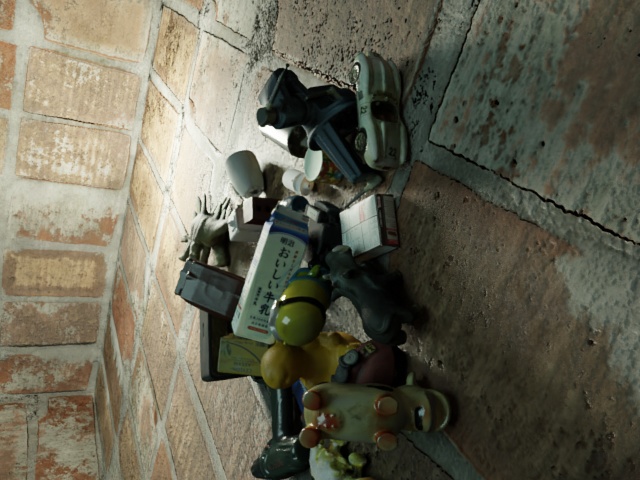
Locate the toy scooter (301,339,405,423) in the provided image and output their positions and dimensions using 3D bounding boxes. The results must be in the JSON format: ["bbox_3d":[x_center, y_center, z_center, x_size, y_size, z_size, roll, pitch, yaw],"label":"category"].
[{"bbox_3d":[0.044,0.227,0.801,0.075,0.135,0.183,46,124,54],"label":"toy scooter"}]

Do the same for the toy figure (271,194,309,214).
[{"bbox_3d":[-0.066,-0.056,1.103,0.064,0.058,0.154,-54,14,-20],"label":"toy figure"}]

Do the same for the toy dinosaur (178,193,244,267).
[{"bbox_3d":[-0.304,-0.027,1.476,0.472,0.105,0.198,-2,82,58],"label":"toy dinosaur"}]

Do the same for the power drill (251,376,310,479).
[{"bbox_3d":[-0.090,0.367,1.068,0.232,0.086,0.207,-32,54,52],"label":"power drill"}]

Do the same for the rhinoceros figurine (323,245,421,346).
[{"bbox_3d":[0.068,0.081,0.806,0.190,0.112,0.073,58,136,46],"label":"rhinoceros figurine"}]

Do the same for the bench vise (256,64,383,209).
[{"bbox_3d":[0.012,-0.178,0.884,0.129,0.223,0.240,-42,76,32],"label":"bench vise"}]

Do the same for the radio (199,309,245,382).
[{"bbox_3d":[-0.207,0.206,1.241,0.073,0.131,0.229,-29,61,55],"label":"radio"}]

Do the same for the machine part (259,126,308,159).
[{"bbox_3d":[-0.066,-0.226,1.118,0.243,0.079,0.079,43,123,53],"label":"machine part"}]

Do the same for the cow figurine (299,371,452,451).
[{"bbox_3d":[0.076,0.226,0.711,0.127,0.195,0.085,16,-107,-85],"label":"cow figurine"}]

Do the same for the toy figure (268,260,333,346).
[{"bbox_3d":[-0.020,0.095,0.862,0.089,0.180,0.082,-22,106,31],"label":"toy figure"}]

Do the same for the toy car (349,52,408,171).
[{"bbox_3d":[0.093,-0.205,0.844,0.056,0.073,0.201,-28,62,59],"label":"toy car"}]

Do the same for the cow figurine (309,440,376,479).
[{"bbox_3d":[0.038,0.388,0.853,0.167,0.068,0.098,-157,69,-62],"label":"cow figurine"}]

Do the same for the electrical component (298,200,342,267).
[{"bbox_3d":[-0.002,-0.003,0.994,0.115,0.058,0.134,38,118,53],"label":"electrical component"}]

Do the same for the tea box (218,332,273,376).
[{"bbox_3d":[-0.131,0.219,1.066,0.169,0.098,0.068,28,-113,-81],"label":"tea box"}]

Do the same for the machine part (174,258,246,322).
[{"bbox_3d":[-0.177,0.115,1.097,0.201,0.202,0.087,41,-109,-74],"label":"machine part"}]

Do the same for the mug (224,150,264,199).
[{"bbox_3d":[-0.185,-0.146,1.311,0.109,0.081,0.107,-51,54,37],"label":"mug"}]

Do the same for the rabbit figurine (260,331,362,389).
[{"bbox_3d":[-0.021,0.193,0.884,0.163,0.173,0.121,50,132,46],"label":"rabbit figurine"}]

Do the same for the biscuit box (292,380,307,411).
[{"bbox_3d":[-0.016,0.250,0.975,0.062,0.059,0.203,-65,35,30],"label":"biscuit box"}]
